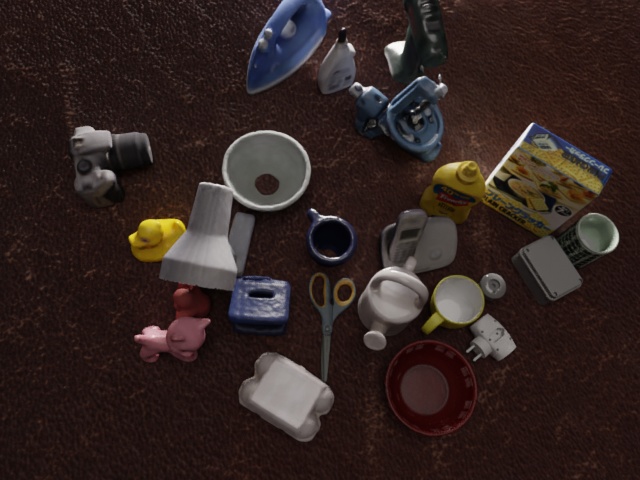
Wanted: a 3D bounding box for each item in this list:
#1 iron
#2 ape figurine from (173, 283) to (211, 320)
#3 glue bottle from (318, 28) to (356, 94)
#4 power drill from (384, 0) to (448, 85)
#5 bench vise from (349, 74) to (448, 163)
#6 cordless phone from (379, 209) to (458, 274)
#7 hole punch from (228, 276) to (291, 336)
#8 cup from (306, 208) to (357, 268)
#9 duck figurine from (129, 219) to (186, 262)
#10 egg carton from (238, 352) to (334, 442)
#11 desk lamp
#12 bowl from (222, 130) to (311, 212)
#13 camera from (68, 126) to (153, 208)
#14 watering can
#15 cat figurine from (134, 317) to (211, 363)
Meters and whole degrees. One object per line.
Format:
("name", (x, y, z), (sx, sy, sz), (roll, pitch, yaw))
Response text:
("iron", (-0.076, -0.427, 1.173), (0.118, 0.141, 0.258), (30, 70, 6))
("ape figurine", (-0.230, 0.106, 0.993), (0.076, 0.092, 0.078), (21, 70, 3))
("glue bottle", (0.038, -0.361, 1.143), (0.078, 0.173, 0.037), (-21, 73, -12))
("power drill", (0.190, -0.429, 1.162), (0.076, 0.208, 0.229), (-12, 72, -9))
("bench vise", (0.150, -0.243, 1.085), (0.207, 0.220, 0.121), (14, 69, 0))
("cordless phone", (0.185, -0.008, 1.022), (0.147, 0.185, 0.094), (-12, 71, -9))
("hole punch", (-0.106, 0.110, 1.003), (0.108, 0.091, 0.101), (3, 70, -4))
("cup", (0.010, 0.004, 1.050), (0.092, 0.095, 0.117), (-32, 76, -15))
("duck figurine", (-0.296, -0.010, 1.032), (0.105, 0.086, 0.077), (-27, 75, -14))
("egg carton", (-0.055, 0.262, 0.964), (0.150, 0.069, 0.107), (30, 70, 6))
("desk lamp", (-0.184, 0.005, 0.968), (0.118, 0.213, 0.203), (10, 70, -1))
("bowl", (-0.101, -0.120, 1.095), (0.167, 0.075, 0.167), (2, 70, -4))
("camera", (-0.386, -0.150, 1.067), (0.137, 0.101, 0.143), (-11, 71, -9))
("watering can", (0.126, 0.104, 0.971), (0.101, 0.194, 0.173), (6, 70, -3))
("cat figurine", (-0.245, 0.164, 0.957), (0.128, 0.118, 0.067), (-2, 70, -6))
